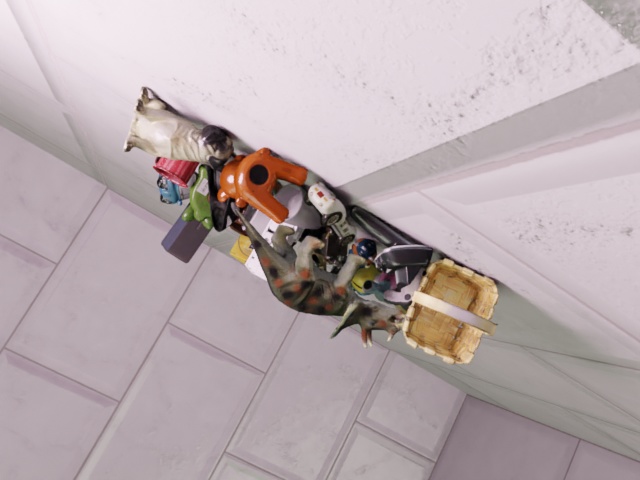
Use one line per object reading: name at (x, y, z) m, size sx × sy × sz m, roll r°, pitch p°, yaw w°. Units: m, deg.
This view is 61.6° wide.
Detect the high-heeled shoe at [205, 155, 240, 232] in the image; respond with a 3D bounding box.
high-heeled shoe at (-0.233, -0.114, 1.179) m, size 0.086 × 0.145 × 0.248 m, roll 23°, pitch 169°, yaw 21°

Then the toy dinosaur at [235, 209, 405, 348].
toy dinosaur at (-0.019, 0.092, 1.118) m, size 0.405 × 0.192 × 0.131 m, roll 22°, pitch 177°, yaw -12°

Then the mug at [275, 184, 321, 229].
mug at (-0.045, -0.062, 1.132) m, size 0.110 × 0.080 × 0.107 m, roll 10°, pitch 168°, yaw 42°

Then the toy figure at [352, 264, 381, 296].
toy figure at (0.119, 0.109, 1.483) m, size 0.089 × 0.082 × 0.180 m, roll 26°, pitch 171°, yaw 3°

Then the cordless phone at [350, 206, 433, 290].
cordless phone at (0.127, 0.008, 1.083) m, size 0.184 × 0.089 × 0.146 m, roll 39°, pitch 171°, yaw 5°

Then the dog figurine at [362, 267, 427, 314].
dog figurine at (0.206, 0.119, 1.271) m, size 0.192 × 0.108 × 0.219 m, roll 17°, pitch 169°, yaw 33°

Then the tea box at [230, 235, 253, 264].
tea box at (-0.158, 0.050, 1.483) m, size 0.170 × 0.068 × 0.098 m, roll 18°, pitch 164°, yaw 46°

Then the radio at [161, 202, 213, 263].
radio at (-0.357, -0.052, 1.539) m, size 0.073 × 0.229 × 0.131 m, roll 39°, pitch 169°, yaw -25°

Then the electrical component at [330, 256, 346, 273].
electrical component at (0.063, 0.079, 1.507) m, size 0.048 × 0.075 × 0.119 m, roll 30°, pitch 165°, yaw -4°

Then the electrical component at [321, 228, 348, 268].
electrical component at (0.034, 0.016, 1.254) m, size 0.078 × 0.102 × 0.045 m, roll 7°, pitch -174°, yaw -32°

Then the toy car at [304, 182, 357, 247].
toy car at (0.026, -0.047, 1.059) m, size 0.074 × 0.056 × 0.201 m, roll 50°, pitch 179°, yaw 26°

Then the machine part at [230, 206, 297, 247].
machine part at (-0.159, -0.044, 1.464) m, size 0.201 × 0.087 × 0.201 m, roll 30°, pitch 167°, yaw -11°

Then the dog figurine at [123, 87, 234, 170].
dog figurine at (-0.270, -0.203, 1.044) m, size 0.190 × 0.121 × 0.172 m, roll 15°, pitch -152°, yaw -22°

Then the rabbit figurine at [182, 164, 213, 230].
rabbit figurine at (-0.278, -0.106, 1.377) m, size 0.121 × 0.159 × 0.170 m, roll 22°, pitch -174°, yaw -17°

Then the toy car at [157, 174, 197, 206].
toy car at (-0.392, -0.163, 1.495) m, size 0.103 × 0.109 × 0.161 m, roll 7°, pitch 159°, yaw -9°

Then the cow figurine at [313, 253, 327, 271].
cow figurine at (-0.020, 0.074, 1.454) m, size 0.086 × 0.195 × 0.127 m, roll -9°, pitch 129°, yaw 11°

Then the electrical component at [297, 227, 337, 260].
electrical component at (-0.003, -0.004, 1.336) m, size 0.114 × 0.058 × 0.134 m, roll 34°, pitch 168°, yaw -34°

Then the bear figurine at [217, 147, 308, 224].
bear figurine at (-0.123, -0.105, 1.036) m, size 0.132 × 0.120 × 0.196 m, roll 28°, pitch 171°, yaw -16°

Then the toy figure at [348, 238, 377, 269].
toy figure at (0.098, 0.028, 1.242) m, size 0.064 × 0.058 × 0.154 m, roll 21°, pitch 164°, yaw -2°
